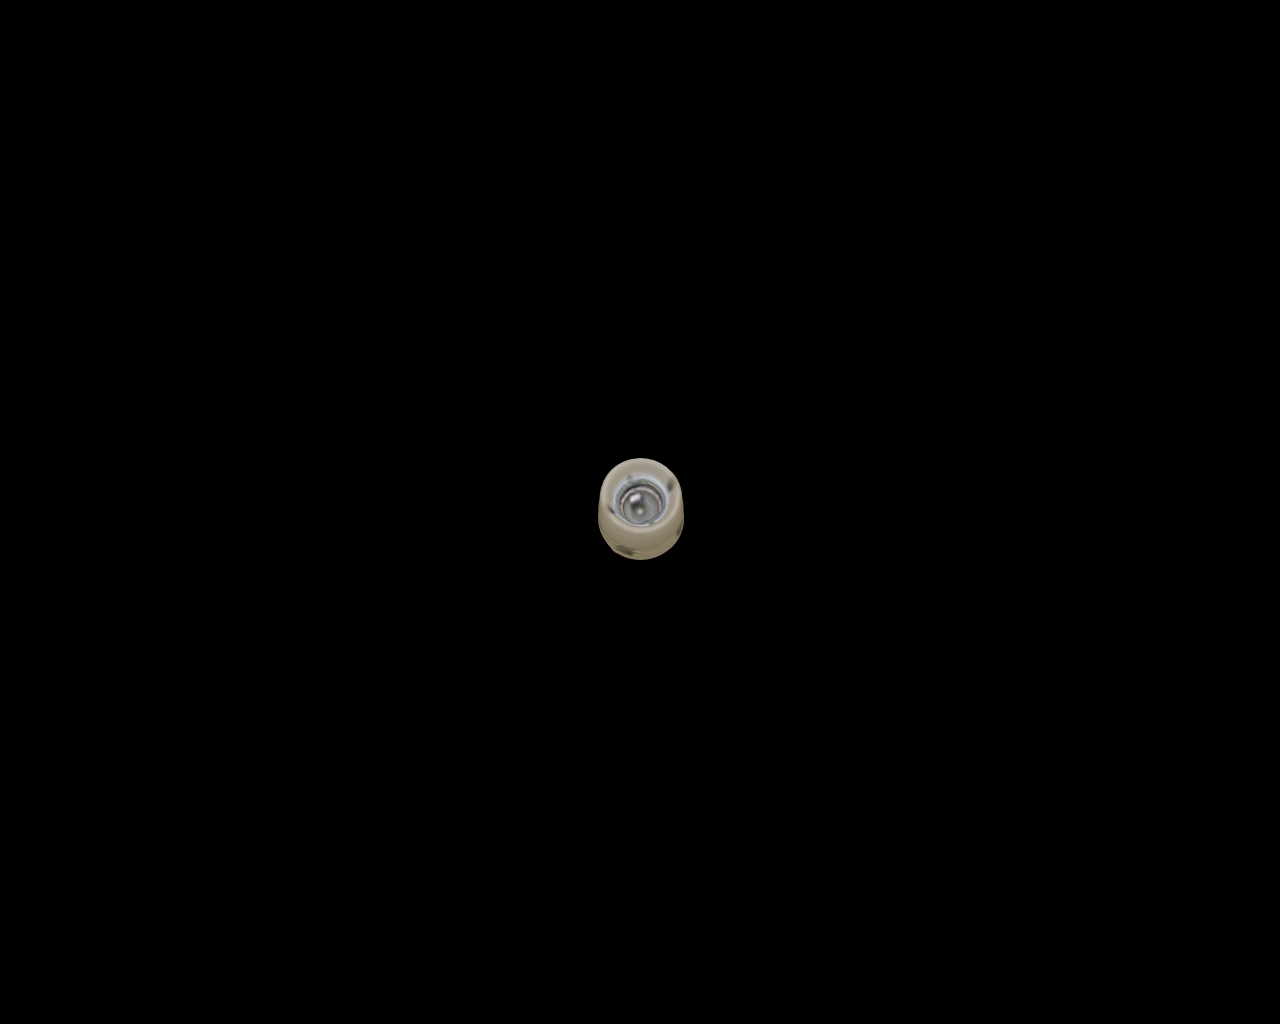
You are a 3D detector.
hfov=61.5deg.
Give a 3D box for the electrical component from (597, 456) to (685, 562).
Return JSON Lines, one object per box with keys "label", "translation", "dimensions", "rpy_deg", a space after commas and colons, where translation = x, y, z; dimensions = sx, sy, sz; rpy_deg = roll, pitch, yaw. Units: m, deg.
{"label": "electrical component", "translation": [0.001, -0.003, 0.650], "dimensions": [0.055, 0.055, 0.047], "rpy_deg": [0, -20, 0]}
